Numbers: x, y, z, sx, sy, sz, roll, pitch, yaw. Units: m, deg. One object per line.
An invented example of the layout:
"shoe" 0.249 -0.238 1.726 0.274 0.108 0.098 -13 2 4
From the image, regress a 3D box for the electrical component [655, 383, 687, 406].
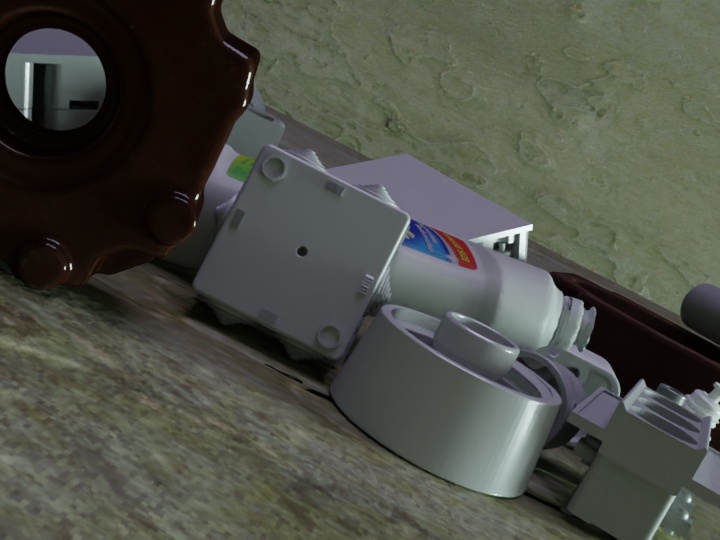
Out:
"electrical component" 0.173 0.099 0.645 0.048 0.062 0.048 26 8 -4

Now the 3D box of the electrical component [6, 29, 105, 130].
"electrical component" -0.184 -0.098 0.578 0.186 0.060 0.105 -4 24 -30

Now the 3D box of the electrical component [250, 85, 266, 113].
"electrical component" -0.132 -0.119 0.897 0.108 0.108 0.060 25 15 -13

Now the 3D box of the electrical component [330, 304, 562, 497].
"electrical component" 0.047 0.056 0.527 0.108 0.060 0.108 26 9 -4

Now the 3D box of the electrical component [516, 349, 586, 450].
"electrical component" 0.094 0.073 0.592 0.055 0.055 0.047 31 6 28

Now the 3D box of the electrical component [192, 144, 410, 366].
"electrical component" -0.030 -0.008 0.556 0.100 0.099 0.048 27 -5 0

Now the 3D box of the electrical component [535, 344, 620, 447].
"electrical component" 0.113 0.066 0.687 0.095 0.053 0.059 27 8 5

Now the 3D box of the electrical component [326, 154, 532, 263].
"electrical component" 0.039 -0.030 0.869 0.105 0.060 0.186 -14 28 -25

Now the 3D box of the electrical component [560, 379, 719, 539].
"electrical component" 0.145 0.099 0.554 0.079 0.063 0.121 29 9 17

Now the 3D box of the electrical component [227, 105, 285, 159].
"electrical component" -0.141 -0.100 0.799 0.150 0.089 0.061 26 8 -7

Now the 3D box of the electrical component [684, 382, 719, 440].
"electrical component" 0.202 0.102 0.680 0.040 0.078 0.040 38 15 -12
